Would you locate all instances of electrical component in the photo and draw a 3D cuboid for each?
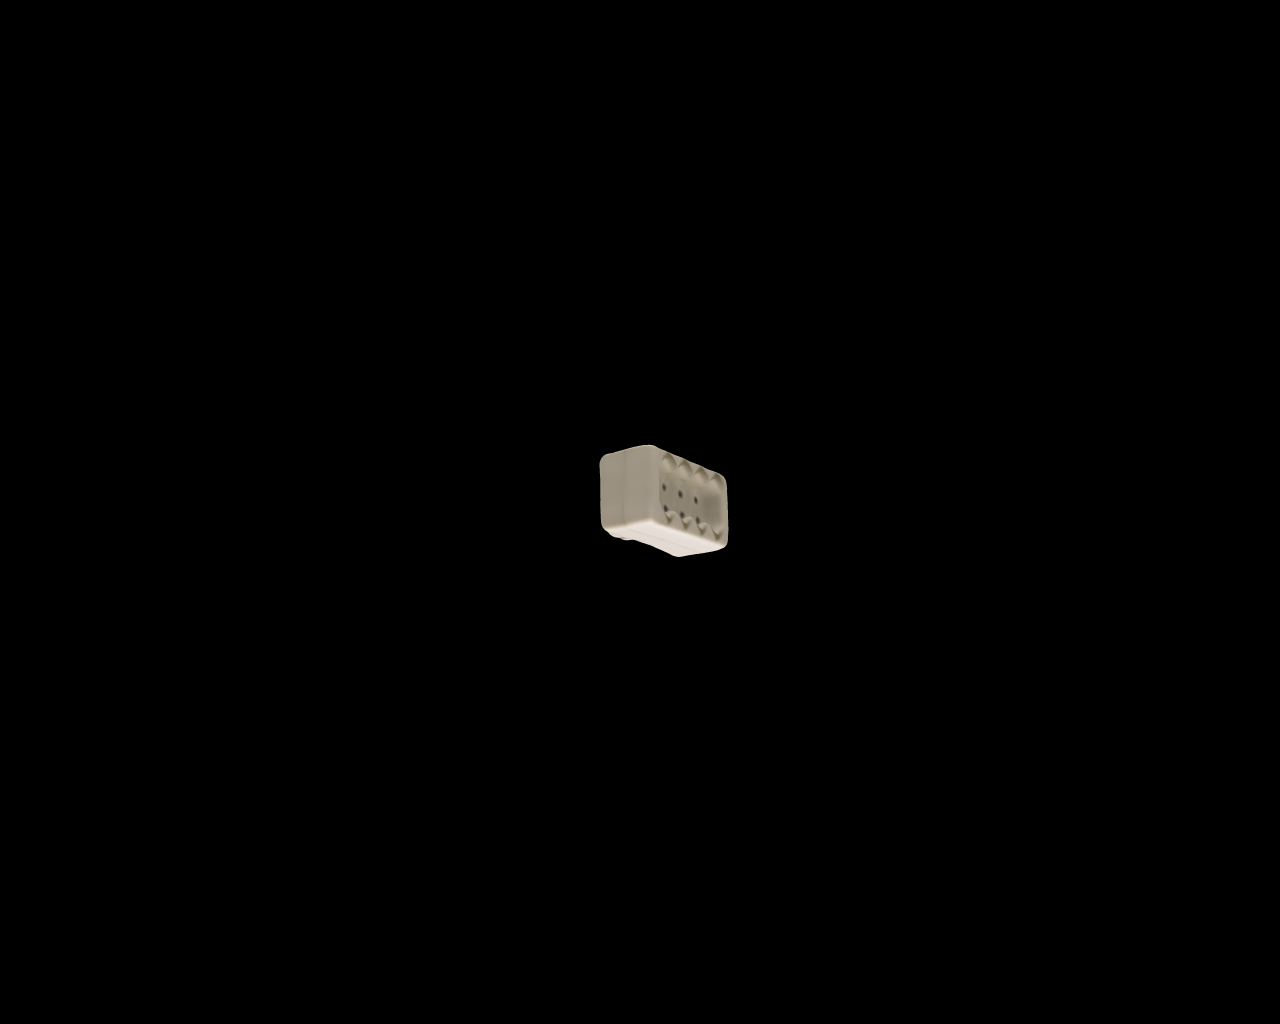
[{"bbox_3d":[0.001,-0.003,0.650,0.075,0.047,0.083,-11,-19,34],"label":"electrical component"}]
